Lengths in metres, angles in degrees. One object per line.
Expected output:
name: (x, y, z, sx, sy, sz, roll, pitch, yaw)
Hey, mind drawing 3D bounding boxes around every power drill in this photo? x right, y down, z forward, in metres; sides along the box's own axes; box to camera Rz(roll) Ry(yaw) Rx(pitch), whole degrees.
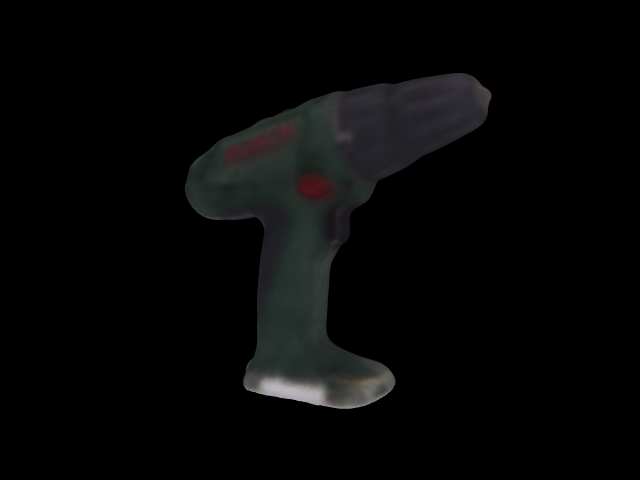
power drill: (0.004, 0.001, 0.400, 0.228, 0.208, 0.076, 2, 4, 31)
